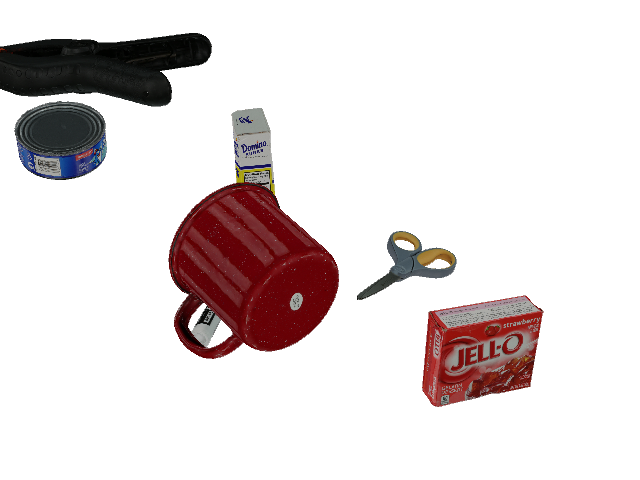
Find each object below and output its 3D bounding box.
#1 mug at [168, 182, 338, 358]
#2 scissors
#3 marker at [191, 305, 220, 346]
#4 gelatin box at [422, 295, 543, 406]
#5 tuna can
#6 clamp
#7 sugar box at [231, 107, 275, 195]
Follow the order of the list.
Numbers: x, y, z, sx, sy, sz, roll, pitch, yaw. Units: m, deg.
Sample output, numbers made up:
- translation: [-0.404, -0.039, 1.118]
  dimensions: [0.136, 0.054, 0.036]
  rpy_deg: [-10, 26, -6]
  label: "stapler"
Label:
- translation: [-0.050, 0.029, 0.716]
  dimensions: [0.082, 0.117, 0.093]
  rpy_deg: [41, -5, 37]
  label: "mug"
- translation: [0.083, 0.027, 1.260]
  dimensions: [0.201, 0.016, 0.096]
  rpy_deg: [-10, 40, -44]
  label: "scissors"
- translation: [-0.100, 0.065, 1.018]
  dimensions: [0.020, 0.020, 0.121]
  rpy_deg: [0, 24, 11]
  label: "marker"
- translation: [0.126, 0.087, 0.836]
  dimensions: [0.089, 0.073, 0.030]
  rpy_deg: [-8, 30, -20]
  label: "gelatin box"
- translation: [-0.251, -0.097, 1.036]
  dimensions: [0.086, 0.034, 0.086]
  rpy_deg: [2, 42, -2]
  label: "tuna can"
- translation: [-0.167, -0.133, 0.800]
  dimensions: [0.172, 0.039, 0.120]
  rpy_deg: [8, 22, 17]
  label: "clamp"
- translation: [-0.079, -0.063, 1.293]
  dimensions: [0.048, 0.176, 0.093]
  rpy_deg: [-9, 25, -6]
  label: "sugar box"
